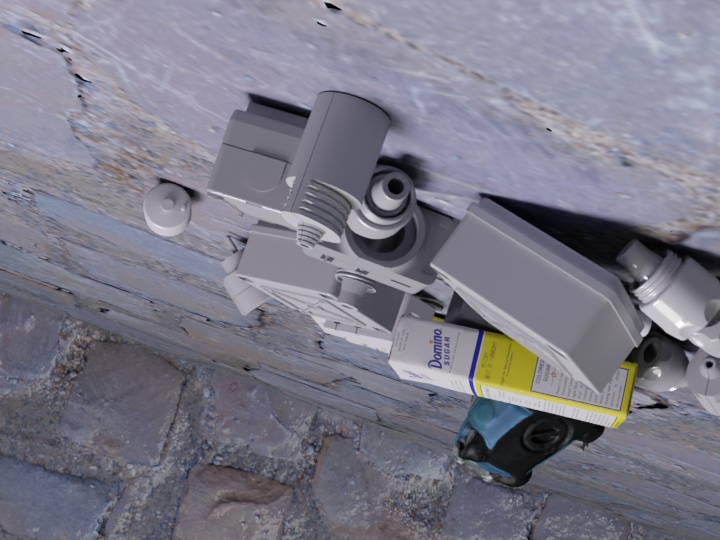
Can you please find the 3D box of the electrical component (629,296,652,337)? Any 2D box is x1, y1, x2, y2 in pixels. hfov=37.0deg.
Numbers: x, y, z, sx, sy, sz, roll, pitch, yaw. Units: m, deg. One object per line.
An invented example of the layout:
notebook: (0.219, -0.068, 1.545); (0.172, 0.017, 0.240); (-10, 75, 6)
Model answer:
electrical component: (0.172, 0.031, 0.750); (0.062, 0.048, 0.048); (15, 169, -11)

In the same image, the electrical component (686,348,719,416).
electrical component: (0.273, 0.082, 0.821); (0.043, 0.043, 0.081); (12, 167, 30)

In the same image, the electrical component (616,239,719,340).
electrical component: (0.181, 0.008, 0.635); (0.062, 0.043, 0.043); (40, 168, 0)

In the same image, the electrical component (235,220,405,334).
electrical component: (-0.031, 0.006, 0.927); (0.109, 0.056, 0.109); (11, 166, 35)

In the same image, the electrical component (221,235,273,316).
electrical component: (-0.109, -0.001, 1.033); (0.073, 0.052, 0.138); (58, 172, -1)

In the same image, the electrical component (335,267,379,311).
electrical component: (0.000, 0.000, 0.835); (0.048, 0.062, 0.048); (18, 168, 4)

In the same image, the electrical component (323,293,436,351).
electrical component: (0.019, 0.042, 1.010); (0.089, 0.055, 0.050); (9, 164, 42)

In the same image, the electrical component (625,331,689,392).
electrical component: (0.239, 0.075, 0.847); (0.062, 0.043, 0.043); (26, 167, -36)

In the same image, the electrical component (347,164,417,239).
electrical component: (0.014, -0.044, 0.657); (0.043, 0.043, 0.062); (21, 167, -9)

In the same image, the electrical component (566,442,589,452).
electrical component: (0.205, 0.153, 1.216); (0.105, 0.060, 0.186); (15, 168, 21)

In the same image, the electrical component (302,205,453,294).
electrical component: (0.012, -0.024, 0.735); (0.089, 0.050, 0.056); (20, 169, -6)

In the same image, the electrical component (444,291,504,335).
electrical component: (0.113, 0.031, 0.833); (0.077, 0.047, 0.065); (20, 168, -4)

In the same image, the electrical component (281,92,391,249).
electrical component: (-0.017, -0.050, 0.583); (0.043, 0.081, 0.043); (18, 168, 4)

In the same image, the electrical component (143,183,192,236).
electrical component: (-0.166, -0.049, 0.930); (0.040, 0.040, 0.078); (20, 169, -6)

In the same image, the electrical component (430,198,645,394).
electrical component: (0.113, 0.018, 0.675); (0.109, 0.056, 0.109); (35, 177, 30)

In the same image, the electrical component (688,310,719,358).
electrical component: (0.231, 0.035, 0.673); (0.043, 0.043, 0.062); (8, 165, 44)

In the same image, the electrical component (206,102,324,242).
electrical component: (-0.046, -0.058, 0.658); (0.062, 0.061, 0.096); (17, 176, 9)
